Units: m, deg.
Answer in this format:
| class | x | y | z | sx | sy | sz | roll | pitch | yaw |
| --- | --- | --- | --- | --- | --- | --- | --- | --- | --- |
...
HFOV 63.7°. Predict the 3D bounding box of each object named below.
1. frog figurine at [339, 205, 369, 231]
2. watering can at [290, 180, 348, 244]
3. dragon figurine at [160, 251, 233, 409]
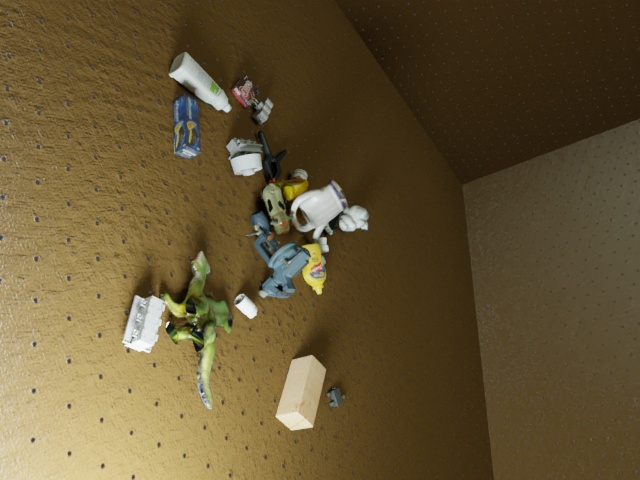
| class | x | y | z | sx | sy | sz | roll | pitch | yaw |
| --- | --- | --- | --- | --- | --- | --- | --- | --- | --- |
| frog figurine | 0.142 | -0.099 | 2.327 | 0.159 | 0.121 | 0.139 | 4 | 35 | -48 |
| watering can | 0.006 | -0.098 | 1.950 | 0.106 | 0.225 | 0.341 | 54 | -4 | 31 |
| dragon figurine | -0.306 | 0.233 | 1.429 | 0.243 | 0.121 | 0.412 | -2 | 74 | -66 |
